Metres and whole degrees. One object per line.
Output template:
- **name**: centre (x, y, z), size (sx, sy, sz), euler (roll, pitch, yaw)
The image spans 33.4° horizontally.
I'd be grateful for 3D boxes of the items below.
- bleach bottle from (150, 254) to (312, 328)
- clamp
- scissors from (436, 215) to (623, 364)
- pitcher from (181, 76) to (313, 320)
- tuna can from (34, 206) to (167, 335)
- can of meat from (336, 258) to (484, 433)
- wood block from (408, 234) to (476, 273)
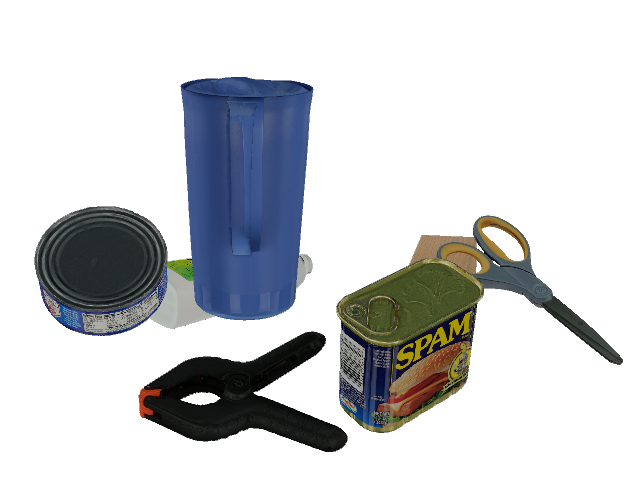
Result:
- **bleach bottle**: centre (-0.116, 0.050, 1.401), size (0.250, 0.068, 0.103), euler (-13, 29, -42)
- **clamp**: centre (-0.064, 0.122, 0.896), size (0.171, 0.039, 0.120), euler (5, 37, -5)
- **scissors**: centre (0.172, 0.048, 0.936), size (0.096, 0.016, 0.202), euler (-15, 44, -11)
- **pitcher**: centre (-0.077, -0.043, 1.096), size (0.145, 0.243, 0.148), euler (16, 21, 40)
- **tuna can**: centre (-0.144, 0.020, 0.709), size (0.086, 0.086, 0.034), euler (0, -38, -6)
- **can of meat**: centre (0.060, 0.072, 0.730), size (0.101, 0.084, 0.058), euler (-24, 42, -32)
- **wood block**: centre (0.181, 0.070, 1.621), size (0.091, 0.090, 0.206), euler (3, 22, 13)
